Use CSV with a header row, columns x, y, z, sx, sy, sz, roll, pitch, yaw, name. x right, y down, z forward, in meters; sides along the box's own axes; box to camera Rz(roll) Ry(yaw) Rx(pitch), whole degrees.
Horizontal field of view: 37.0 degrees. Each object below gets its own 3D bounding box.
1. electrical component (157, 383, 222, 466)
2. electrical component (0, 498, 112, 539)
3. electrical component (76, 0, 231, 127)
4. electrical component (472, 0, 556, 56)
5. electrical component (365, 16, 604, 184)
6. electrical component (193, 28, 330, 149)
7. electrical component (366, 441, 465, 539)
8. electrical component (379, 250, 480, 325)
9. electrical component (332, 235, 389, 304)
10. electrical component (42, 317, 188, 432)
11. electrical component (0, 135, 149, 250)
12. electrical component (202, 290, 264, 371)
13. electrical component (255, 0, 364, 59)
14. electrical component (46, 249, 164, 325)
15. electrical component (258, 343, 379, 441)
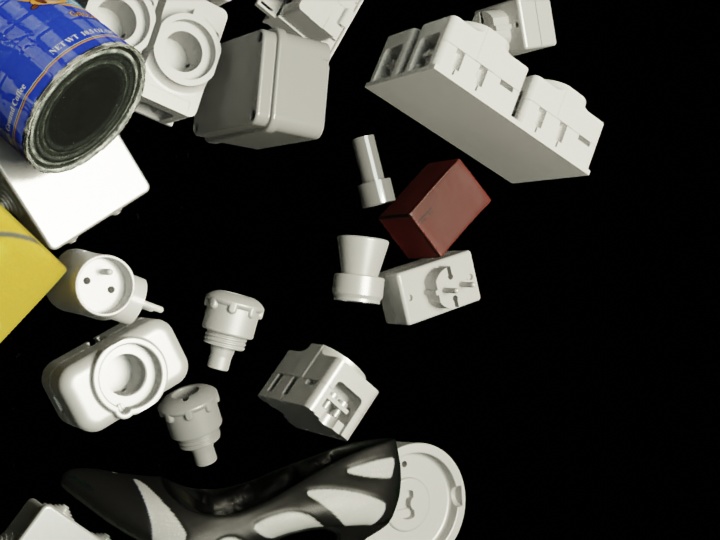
x,y,z,sx,sy,sz,roll,pitch,yaw,name
-0.129,0.124,0.848,0.048,0.048,0.062,-24,109,-29,electrical component
-0.228,0.226,0.784,0.100,0.048,0.099,43,69,-24,electrical component
-0.153,-0.219,0.822,0.105,0.060,0.186,22,79,-30,electrical component
0.129,-0.221,0.992,0.077,0.066,0.047,-14,98,-31,electrical component
0.114,-0.150,0.960,0.186,0.105,0.060,29,75,-28,electrical component
-0.079,-0.139,0.837,0.057,0.113,0.078,7,87,-35,electrical component
0.031,0.200,0.936,0.108,0.060,0.108,0,90,-32,electrical component
0.071,0.015,0.951,0.083,0.076,0.047,-18,99,-30,electrical component
0.000,0.000,0.926,0.045,0.045,0.055,8,86,-31,electrical component
-0.181,0.077,0.806,0.095,0.059,0.053,-31,106,-28,electrical component
-0.219,-0.073,0.788,0.100,0.048,0.099,-37,108,-26,electrical component
-0.106,0.049,0.862,0.048,0.048,0.062,16,89,-31,electrical component
-0.023,-0.248,0.900,0.079,0.063,0.121,36,72,-26,electrical component
-0.184,0.017,0.794,0.079,0.077,0.043,23,78,-30,electrical component
-0.033,0.098,0.879,0.050,0.089,0.055,43,69,-24,electrical component
